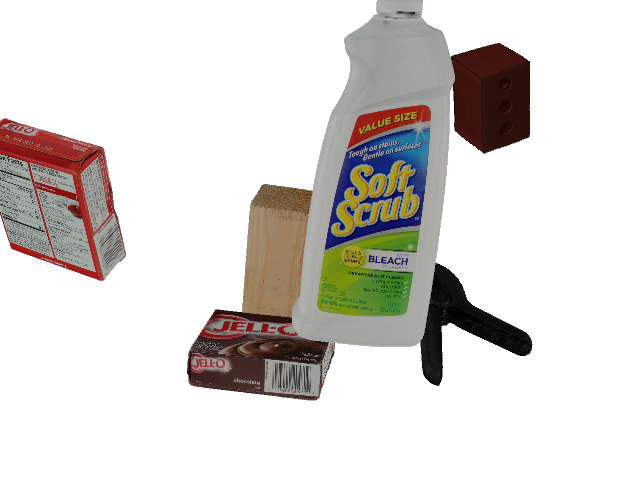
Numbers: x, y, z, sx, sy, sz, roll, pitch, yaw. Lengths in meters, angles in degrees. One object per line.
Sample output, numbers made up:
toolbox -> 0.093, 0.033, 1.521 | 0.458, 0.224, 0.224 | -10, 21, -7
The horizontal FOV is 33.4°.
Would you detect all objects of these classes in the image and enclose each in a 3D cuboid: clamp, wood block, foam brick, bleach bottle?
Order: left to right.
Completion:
wood block -> -0.051, 0.039, 1.430 | 0.090, 0.206, 0.090 | 8, 23, 6
bleach bottle -> 0.037, -0.052, 0.748 | 0.102, 0.251, 0.068 | 5, 20, 4
clamp -> 0.129, 0.070, 1.063 | 0.120, 0.039, 0.171 | -3, 44, -24
foam brick -> 0.153, -0.129, 0.960 | 0.053, 0.078, 0.051 | -20, 36, -16

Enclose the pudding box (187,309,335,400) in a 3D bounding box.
pudding box -> -0.048, 0.095, 0.908 | 0.113, 0.039, 0.090 | 7, 20, 7

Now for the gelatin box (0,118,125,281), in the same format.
gelatin box -> -0.161, -0.025, 0.649 | 0.073, 0.089, 0.030 | 17, 45, 21
